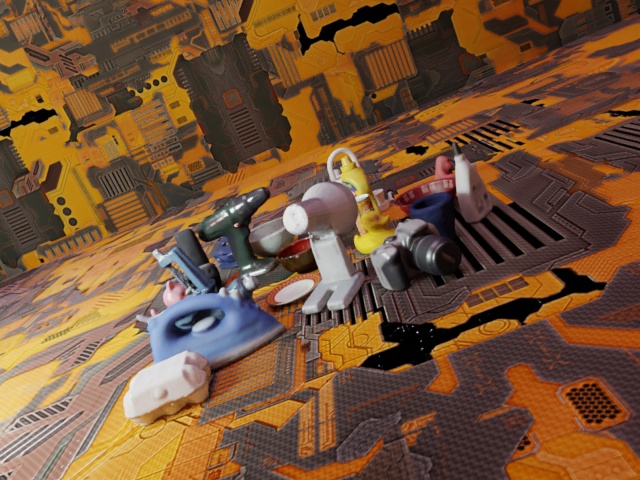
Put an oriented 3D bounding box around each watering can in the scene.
[{"bbox_3d":[0.077,-0.163,1.606,0.101,0.194,0.172,-36,20,-35],"label":"watering can"}]

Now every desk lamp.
[{"bbox_3d":[0.010,0.004,1.135,0.117,0.214,0.203,-15,19,28],"label":"desk lamp"}]

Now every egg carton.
[{"bbox_3d":[-0.259,0.253,0.979,0.150,0.069,0.107,-24,16,-1],"label":"egg carton"}]

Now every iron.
[{"bbox_3d":[-0.209,0.159,1.076,0.258,0.141,0.118,-23,16,2],"label":"iron"}]

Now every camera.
[{"bbox_3d":[0.180,0.022,1.047,0.143,0.101,0.136,-28,17,-16],"label":"camera"}]

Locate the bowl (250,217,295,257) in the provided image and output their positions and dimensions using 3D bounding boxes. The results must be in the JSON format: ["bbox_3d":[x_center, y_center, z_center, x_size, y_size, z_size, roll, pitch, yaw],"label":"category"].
[{"bbox_3d":[-0.133,0.001,1.590,0.167,0.075,0.167,-21,16,7],"label":"bowl"}]

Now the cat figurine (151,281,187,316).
[{"bbox_3d":[-0.337,0.152,1.315,0.067,0.118,0.128,-11,20,36],"label":"cat figurine"}]

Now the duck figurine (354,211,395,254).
[{"bbox_3d":[0.121,-0.022,1.295,0.104,0.086,0.077,-18,17,18],"label":"duck figurine"}]

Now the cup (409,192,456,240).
[{"bbox_3d":[0.234,-0.041,1.182,0.092,0.095,0.117,-27,17,-10],"label":"cup"}]

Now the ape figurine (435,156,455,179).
[{"bbox_3d":[0.327,-0.174,1.481,0.076,0.092,0.078,-15,18,26],"label":"ape figurine"}]

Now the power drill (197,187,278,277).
[{"bbox_3d":[-0.193,-0.012,1.475,0.229,0.209,0.076,-18,17,19],"label":"power drill"}]

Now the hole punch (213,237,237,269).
[{"bbox_3d":[-0.254,0.023,1.657,0.108,0.091,0.101,-7,23,44],"label":"hole punch"}]

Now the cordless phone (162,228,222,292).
[{"bbox_3d":[-0.346,0.071,1.464,0.148,0.185,0.094,-27,17,-12],"label":"cordless phone"}]

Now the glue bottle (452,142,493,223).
[{"bbox_3d":[0.311,-0.127,1.208,0.037,0.173,0.078,-4,26,49],"label":"glue bottle"}]

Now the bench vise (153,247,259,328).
[{"bbox_3d":[-0.235,0.093,1.178,0.207,0.220,0.121,-25,16,-5],"label":"bench vise"}]
